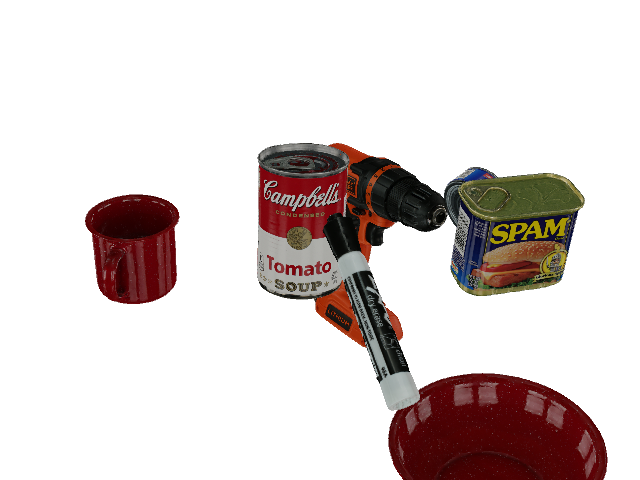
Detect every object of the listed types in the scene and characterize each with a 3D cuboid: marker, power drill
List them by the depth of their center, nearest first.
[{"bbox_3d":[0.027,0.037,0.606,0.020,0.121,0.020,-17,-25,-8],"label":"marker"},{"bbox_3d":[0.055,0.009,1.078,0.057,0.188,0.185,-8,25,-32],"label":"power drill"}]

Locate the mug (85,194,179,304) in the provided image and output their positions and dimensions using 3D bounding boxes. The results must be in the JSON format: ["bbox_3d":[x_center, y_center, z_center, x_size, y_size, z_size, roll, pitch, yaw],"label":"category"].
[{"bbox_3d":[-0.190,0.017,1.073,0.093,0.081,0.117,6,32,8],"label":"mug"}]

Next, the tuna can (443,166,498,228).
[{"bbox_3d":[0.182,-0.039,1.220,0.033,0.086,0.086,-34,16,-26],"label":"tuna can"}]

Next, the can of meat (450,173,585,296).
[{"bbox_3d":[0.163,-0.004,0.903,0.102,0.084,0.057,-6,36,-15],"label":"can of meat"}]

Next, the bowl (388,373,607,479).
[{"bbox_3d":[0.131,0.172,0.809,0.162,0.055,0.162,-1,33,0],"label":"bowl"}]

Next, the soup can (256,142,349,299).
[{"bbox_3d":[-0.015,-0.015,0.807,0.068,0.102,0.068,2,24,-1],"label":"soup can"}]
